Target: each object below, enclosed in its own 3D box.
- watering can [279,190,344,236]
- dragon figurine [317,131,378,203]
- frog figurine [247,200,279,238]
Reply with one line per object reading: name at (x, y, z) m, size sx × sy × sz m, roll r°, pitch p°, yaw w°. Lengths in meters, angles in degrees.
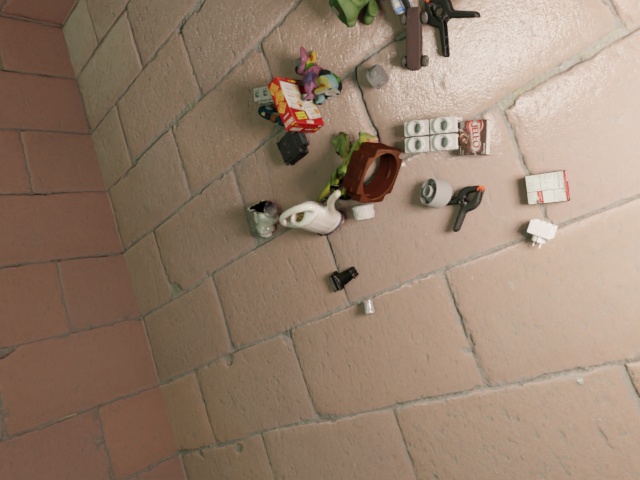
watering can at (0.006, -0.098, 1.939) m, size 0.344 × 0.223 × 0.106 m, roll -20°, pitch 64°, yaw 41°
dragon figurine at (0.083, -0.288, 1.950) m, size 0.406 × 0.122 × 0.246 m, roll -23°, pitch 60°, yaw 55°
frog figurine at (-0.230, -0.089, 2.243) m, size 0.137 × 0.125 × 0.156 m, roll -1°, pitch 130°, yaw 33°
